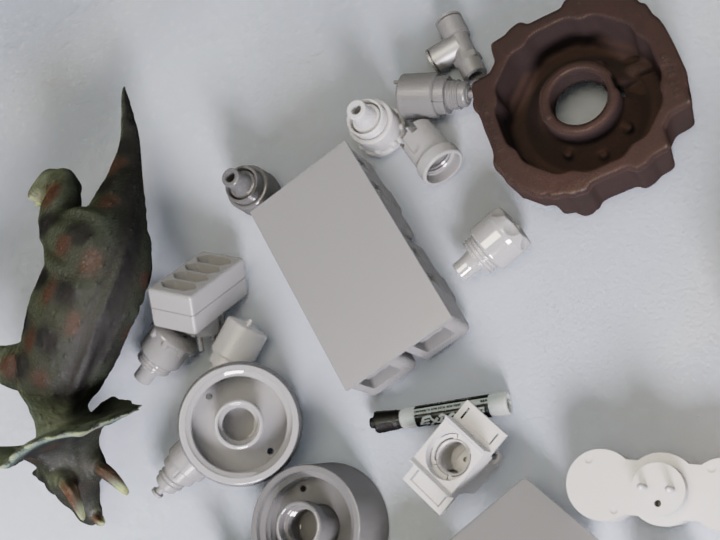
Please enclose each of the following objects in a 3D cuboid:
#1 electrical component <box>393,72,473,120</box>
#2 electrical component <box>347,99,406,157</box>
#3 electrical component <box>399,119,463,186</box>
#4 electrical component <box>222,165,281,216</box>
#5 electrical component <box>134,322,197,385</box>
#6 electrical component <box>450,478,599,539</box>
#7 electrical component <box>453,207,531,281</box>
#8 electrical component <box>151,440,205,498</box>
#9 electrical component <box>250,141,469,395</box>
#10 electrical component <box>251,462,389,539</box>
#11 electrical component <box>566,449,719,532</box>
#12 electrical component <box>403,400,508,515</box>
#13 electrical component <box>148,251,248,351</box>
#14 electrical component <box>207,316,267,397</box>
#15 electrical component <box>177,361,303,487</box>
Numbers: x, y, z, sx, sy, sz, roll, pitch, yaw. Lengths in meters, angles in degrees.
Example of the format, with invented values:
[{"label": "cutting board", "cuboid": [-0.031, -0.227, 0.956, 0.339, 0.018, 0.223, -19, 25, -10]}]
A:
[{"label": "electrical component", "cuboid": [0.067, -0.151, 0.933, 0.078, 0.040, 0.040, 2, 78, 25]}, {"label": "electrical component", "cuboid": [0.009, -0.130, 0.942, 0.048, 0.062, 0.048, -6, 74, 23]}, {"label": "electrical component", "cuboid": [0.060, -0.102, 0.925, 0.040, 0.040, 0.046, -41, 59, 10]}, {"label": "electrical component", "cuboid": [-0.103, -0.075, 0.980, 0.043, 0.062, 0.043, -6, 74, 24]}, {"label": "electrical component", "cuboid": [-0.184, 0.078, 0.990, 0.048, 0.048, 0.062, 46, 105, 27]}, {"label": "electrical component", "cuboid": [0.121, 0.216, 0.787, 0.100, 0.048, 0.100, -31, 56, -33]}, {"label": "electrical component", "cuboid": [0.104, -0.017, 0.880, 0.062, 0.043, 0.043, -41, 64, 11]}, {"label": "electrical component", "cuboid": [-0.154, 0.172, 0.953, 0.078, 0.040, 0.040, -45, 63, 8]}, {"label": "electrical component", "cuboid": [0.000, 0.000, 0.914, 0.105, 0.060, 0.186, -36, 65, 13]}, {"label": "electrical component", "cuboid": [-0.037, 0.209, 0.878, 0.108, 0.060, 0.108, -6, 74, 23]}, {"label": "electrical component", "cuboid": [0.216, 0.156, 0.767, 0.138, 0.074, 0.052, 0, 77, 25]}, {"label": "electrical component", "cuboid": [0.078, 0.147, 0.838, 0.042, 0.064, 0.081, 42, 96, 28]}, {"label": "electrical component", "cuboid": [-0.142, 0.036, 0.969, 0.047, 0.083, 0.075, 10, 119, 27]}, {"label": "electrical component", "cuboid": [-0.115, 0.078, 0.959, 0.040, 0.040, 0.078, 29, 91, 28]}, {"label": "electrical component", "cuboid": [-0.101, 0.129, 0.903, 0.108, 0.060, 0.108, 1, 82, -5]}]
